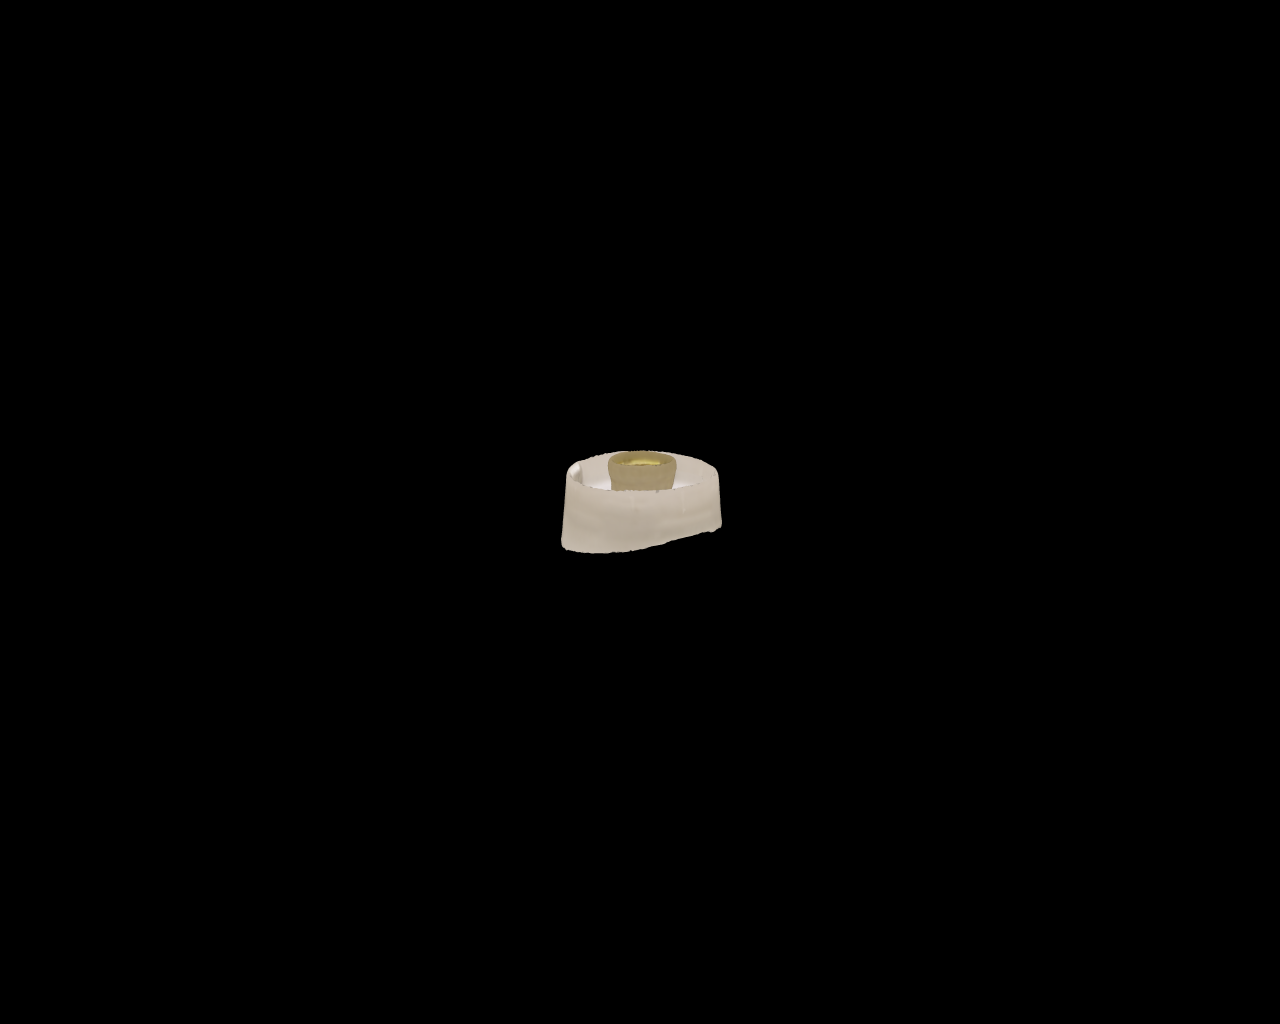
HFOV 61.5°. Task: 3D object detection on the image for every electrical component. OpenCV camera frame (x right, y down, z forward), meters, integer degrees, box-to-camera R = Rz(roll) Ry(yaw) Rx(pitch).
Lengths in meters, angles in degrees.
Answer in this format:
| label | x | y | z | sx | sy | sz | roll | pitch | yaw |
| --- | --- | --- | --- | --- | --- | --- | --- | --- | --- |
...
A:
| label | x | y | z | sx | sy | sz | roll | pitch | yaw |
| --- | --- | --- | --- | --- | --- | --- | --- | --- | --- |
| electrical component | 0.001 | -0.003 | 0.650 | 0.099 | 0.064 | 0.099 | 0 | 18 | 0 |
